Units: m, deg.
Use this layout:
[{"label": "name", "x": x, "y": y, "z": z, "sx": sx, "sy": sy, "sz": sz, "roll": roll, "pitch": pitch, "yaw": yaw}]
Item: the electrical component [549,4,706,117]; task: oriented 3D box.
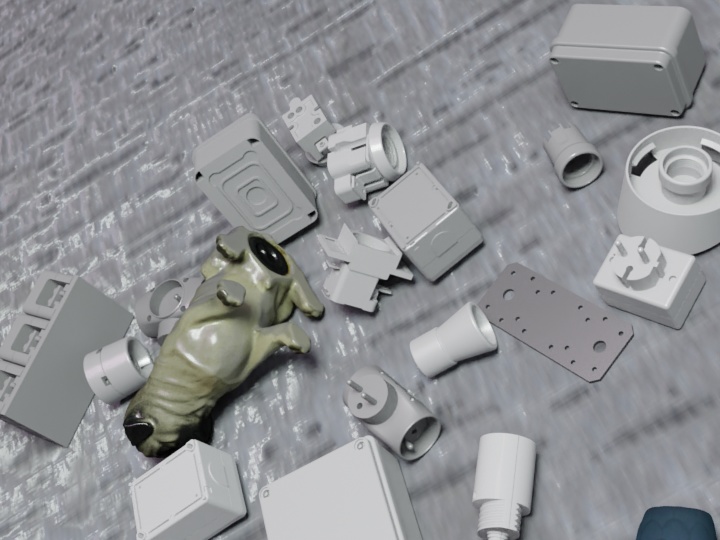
[{"label": "electrical component", "x": 0.227, "y": -0.178, "z": 0.916, "sx": 0.113, "sy": 0.078, "sz": 0.057, "roll": 12, "pitch": 66, "yaw": 37}]

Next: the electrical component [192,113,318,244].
[{"label": "electrical component", "x": -0.100, "y": -0.084, "z": 1.033, "sx": 0.078, "sy": 0.113, "sz": 0.057, "roll": -31, "pitch": 32, "yaw": 12}]

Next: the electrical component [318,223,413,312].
[{"label": "electrical component", "x": 0.000, "y": 0.000, "z": 0.948, "sx": 0.063, "sy": 0.081, "sz": 0.042, "roll": -68, "pitch": 22, "yaw": 15}]

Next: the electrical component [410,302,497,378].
[{"label": "electrical component", "x": 0.074, "y": 0.060, "z": 0.886, "sx": 0.065, "sy": 0.044, "sz": 0.044, "roll": -31, "pitch": 50, "yaw": 18}]

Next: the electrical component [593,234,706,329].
[{"label": "electrical component", "x": 0.214, "y": 0.000, "z": 0.813, "sx": 0.066, "sy": 0.076, "sz": 0.047, "roll": 22, "pitch": 75, "yaw": 39}]

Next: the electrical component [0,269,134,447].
[{"label": "electrical component", "x": -0.306, "y": 0.086, "z": 1.072, "sx": 0.062, "sy": 0.089, "sz": 0.150, "roll": 10, "pitch": 67, "yaw": 36}]

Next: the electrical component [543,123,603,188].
[{"label": "electrical component", "x": 0.181, "y": -0.099, "z": 0.921, "sx": 0.040, "sy": 0.040, "sz": 0.046, "roll": -32, "pitch": 44, "yaw": 11}]

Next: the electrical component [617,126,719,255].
[{"label": "electrical component", "x": 0.254, "y": -0.063, "z": 0.848, "sx": 0.099, "sy": 0.064, "sz": 0.099, "roll": -6, "pitch": 54, "yaw": 9}]

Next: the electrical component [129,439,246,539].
[{"label": "electrical component", "x": -0.151, "y": 0.201, "z": 0.927, "sx": 0.096, "sy": 0.061, "sz": 0.061, "roll": -36, "pitch": 48, "yaw": 19}]

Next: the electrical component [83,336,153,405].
[{"label": "electrical component", "x": -0.233, "y": 0.096, "z": 1.045, "sx": 0.047, "sy": 0.055, "sz": 0.055, "roll": -27, "pitch": 51, "yaw": 11}]

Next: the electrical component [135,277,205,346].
[{"label": "electrical component", "x": -0.177, "y": 0.052, "z": 1.044, "sx": 0.077, "sy": 0.044, "sz": 0.079, "roll": -16, "pitch": 55, "yaw": 23}]

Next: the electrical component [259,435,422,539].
[{"label": "electrical component", "x": -0.014, "y": 0.203, "z": 0.839, "sx": 0.109, "sy": 0.056, "sz": 0.108, "roll": -29, "pitch": 50, "yaw": 14}]

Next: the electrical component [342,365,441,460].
[{"label": "electrical component", "x": 0.016, "y": 0.108, "z": 0.865, "sx": 0.043, "sy": 0.079, "sz": 0.077, "roll": -51, "pitch": 49, "yaw": -1}]

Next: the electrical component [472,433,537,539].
[{"label": "electrical component", "x": 0.106, "y": 0.166, "z": 0.797, "sx": 0.043, "sy": 0.043, "sz": 0.081, "roll": -5, "pitch": 59, "yaw": 29}]

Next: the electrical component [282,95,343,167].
[{"label": "electrical component", "x": -0.042, "y": -0.135, "z": 1.070, "sx": 0.048, "sy": 0.055, "sz": 0.066, "roll": -36, "pitch": 49, "yaw": 8}]

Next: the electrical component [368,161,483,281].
[{"label": "electrical component", "x": 0.057, "y": -0.044, "z": 0.953, "sx": 0.062, "sy": 0.061, "sz": 0.096, "roll": -39, "pitch": 41, "yaw": 4}]

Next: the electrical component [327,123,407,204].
[{"label": "electrical component", "x": 0.008, "y": -0.107, "z": 1.022, "sx": 0.057, "sy": 0.058, "sz": 0.078, "roll": -16, "pitch": 54, "yaw": 26}]
